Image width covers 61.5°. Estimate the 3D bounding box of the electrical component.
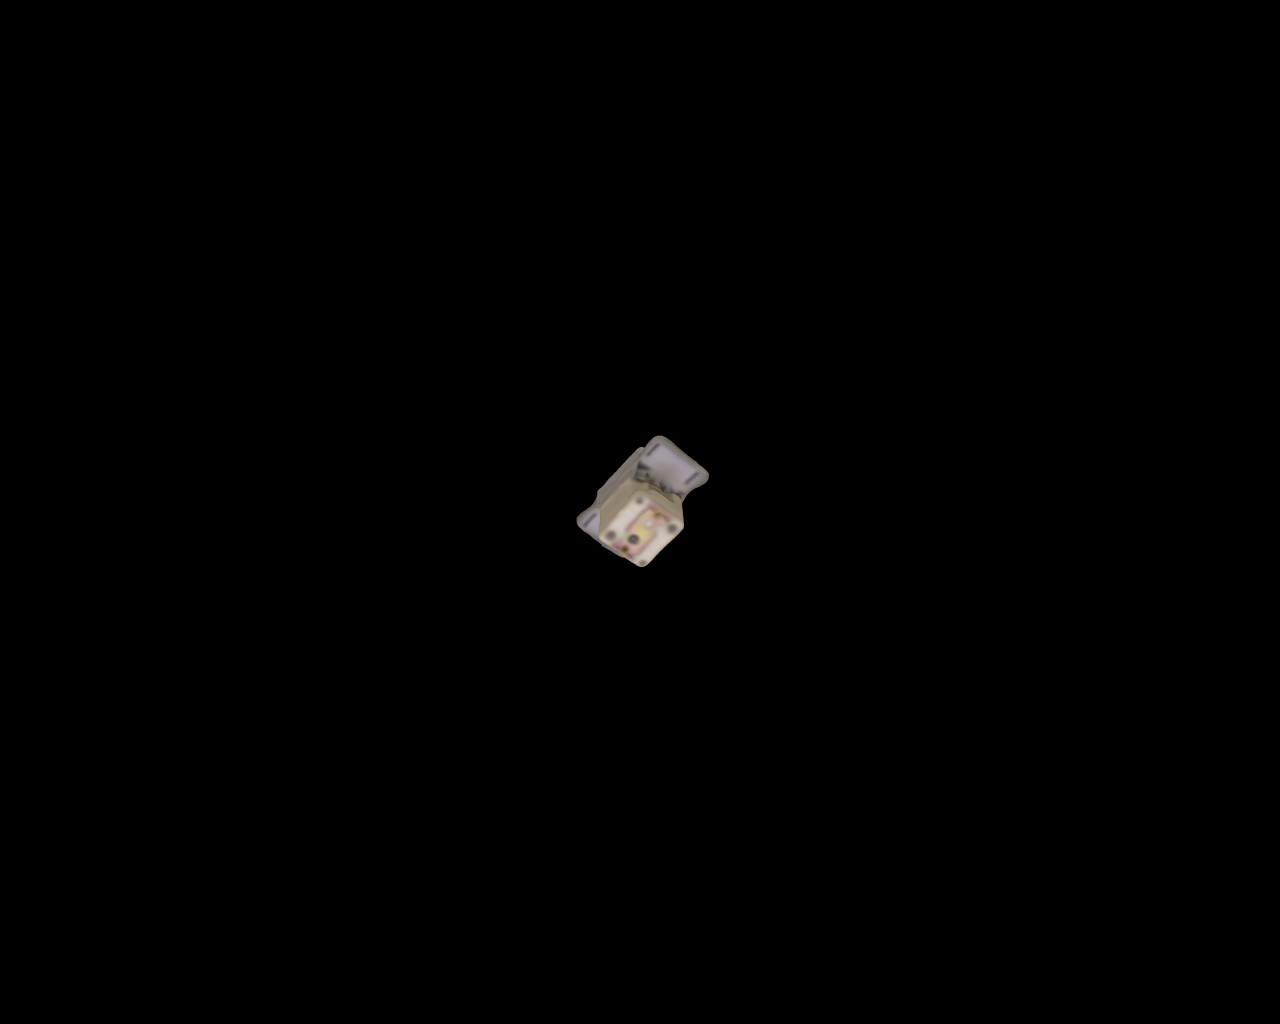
[{"bbox_3d":[0.001,-0.003,0.650,0.042,0.081,0.064,36,24,-18],"label":"electrical component"}]
